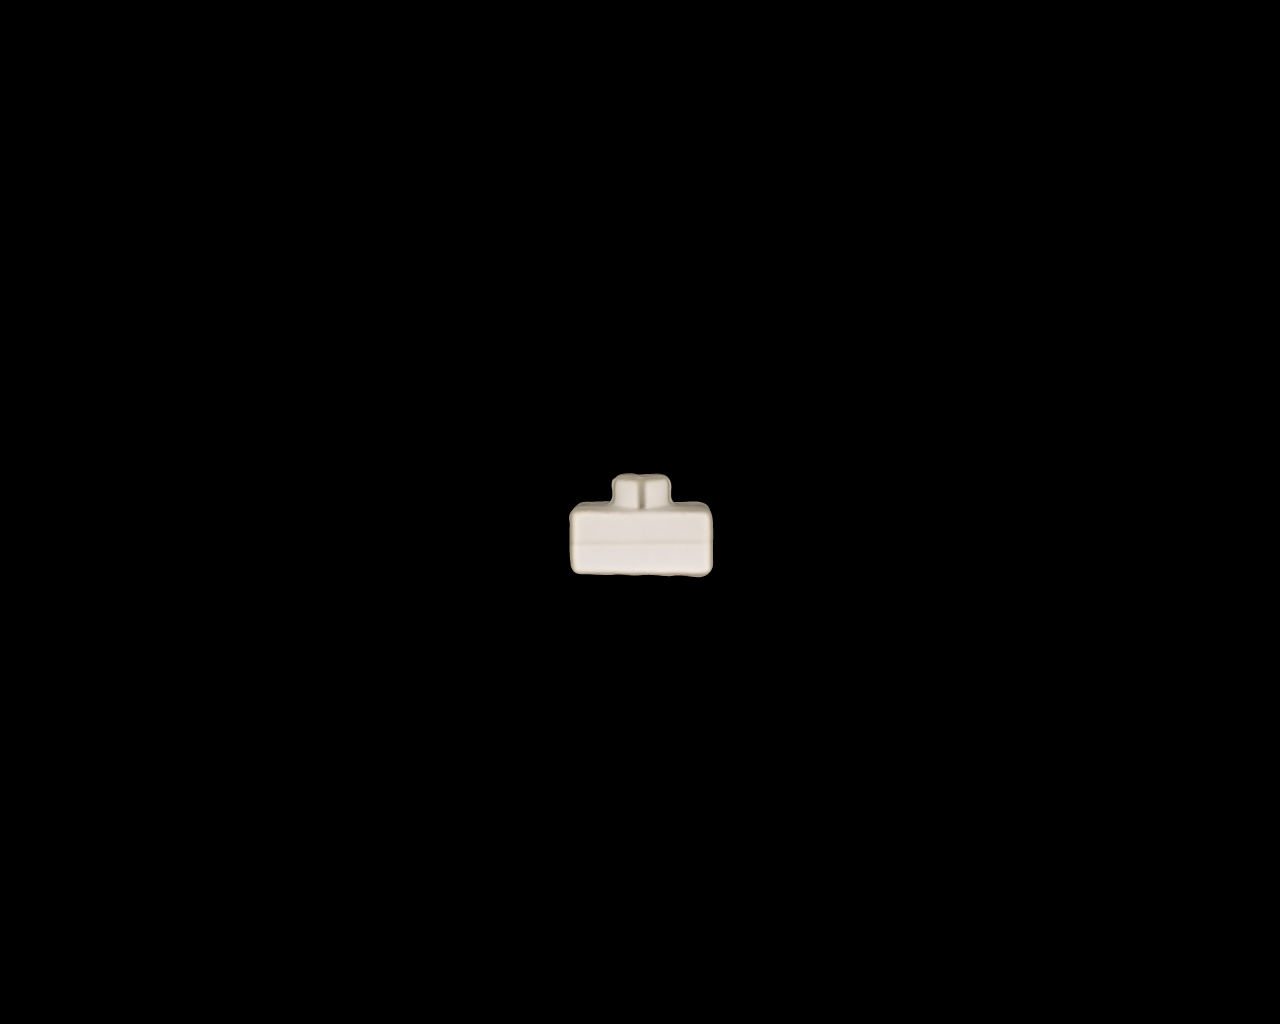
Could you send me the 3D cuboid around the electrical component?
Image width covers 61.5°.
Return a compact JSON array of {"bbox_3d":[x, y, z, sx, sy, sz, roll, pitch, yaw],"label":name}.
[{"bbox_3d":[0.001,-0.003,0.650,0.083,0.075,0.047,0,4,0],"label":"electrical component"}]
